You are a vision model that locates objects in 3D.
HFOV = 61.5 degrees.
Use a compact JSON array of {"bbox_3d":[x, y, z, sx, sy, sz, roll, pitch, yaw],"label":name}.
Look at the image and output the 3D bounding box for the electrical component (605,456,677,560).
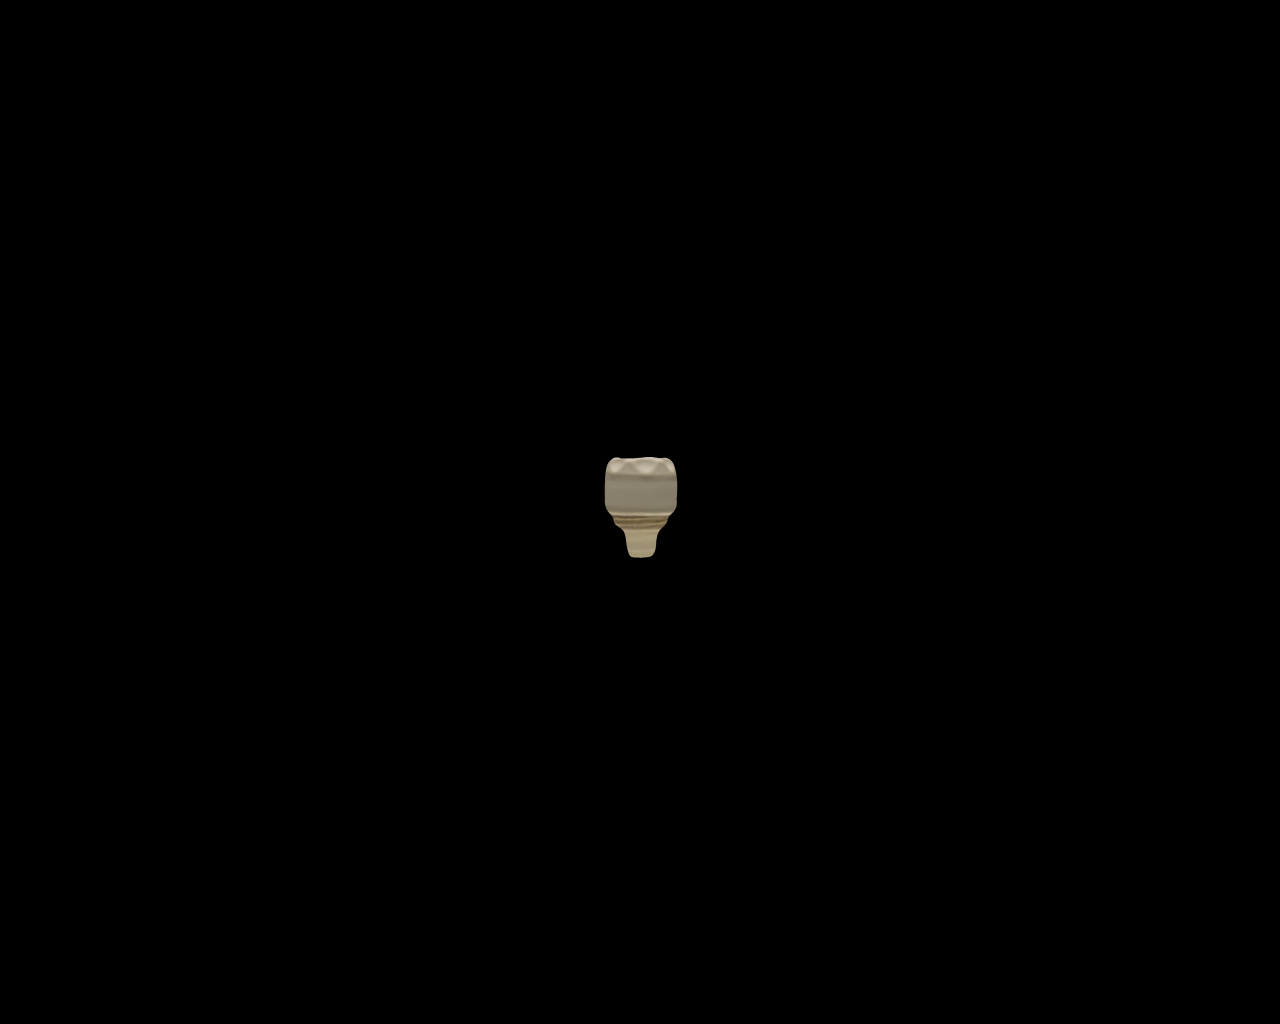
[{"bbox_3d":[0.001,-0.003,0.650,0.043,0.062,0.043,0,5,0],"label":"electrical component"}]
